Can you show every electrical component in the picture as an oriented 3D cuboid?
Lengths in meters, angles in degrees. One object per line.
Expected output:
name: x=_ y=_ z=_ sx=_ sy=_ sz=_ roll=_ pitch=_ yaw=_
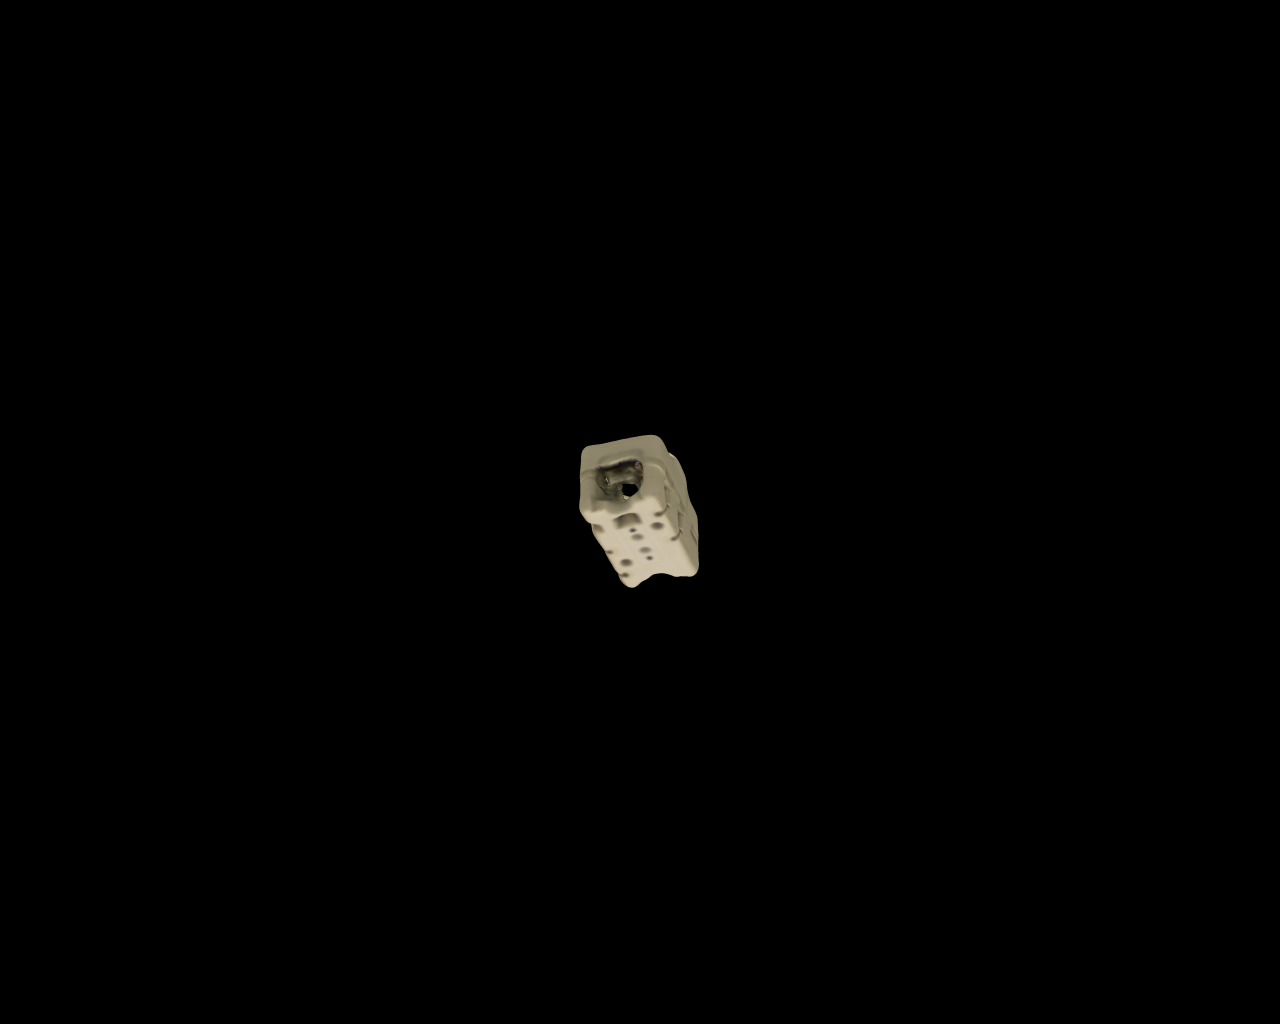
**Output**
electrical component: x=0.001 y=-0.003 z=0.650 sx=0.050 sy=0.056 sz=0.089 roll=-11 pitch=-39 yaw=14
